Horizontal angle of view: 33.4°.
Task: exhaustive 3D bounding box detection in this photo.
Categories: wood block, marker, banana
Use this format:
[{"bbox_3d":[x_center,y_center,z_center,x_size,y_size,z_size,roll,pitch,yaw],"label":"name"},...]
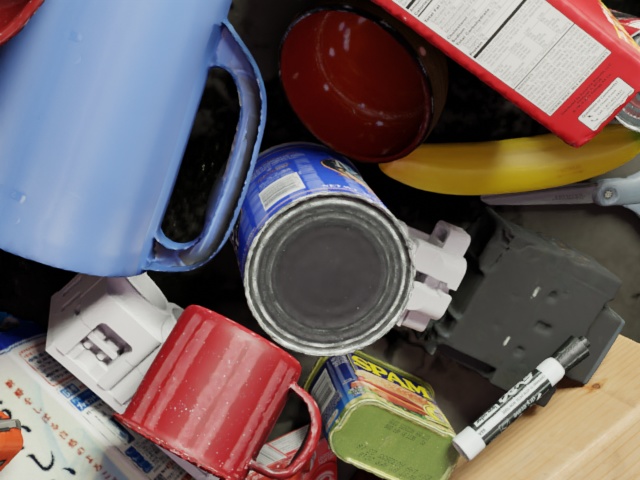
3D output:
[{"bbox_3d":[0.185,0.173,0.791,0.206,0.091,0.090,-35,112,-11],"label":"wood block"},{"bbox_3d":[0.142,0.108,0.745,0.121,0.020,0.020,-39,113,-11],"label":"marker"},{"bbox_3d":[0.136,-0.059,0.738,0.197,0.037,0.069,-9,153,-2],"label":"banana"}]

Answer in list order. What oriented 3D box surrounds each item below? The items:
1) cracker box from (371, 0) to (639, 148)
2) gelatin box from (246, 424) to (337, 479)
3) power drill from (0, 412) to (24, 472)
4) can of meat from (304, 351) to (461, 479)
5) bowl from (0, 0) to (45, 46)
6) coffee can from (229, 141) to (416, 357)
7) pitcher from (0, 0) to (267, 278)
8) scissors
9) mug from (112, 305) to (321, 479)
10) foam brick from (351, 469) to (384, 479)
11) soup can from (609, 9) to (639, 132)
[{"bbox_3d":[0.078,-0.162,0.628,0.213,0.164,0.072,31,115,-20],"label":"cracker box"},{"bbox_3d":[-0.025,0.184,0.786,0.089,0.030,0.073,-17,114,-41],"label":"gelatin box"},{"bbox_3d":[-0.287,0.099,0.663,0.184,0.057,0.188,-44,76,11],"label":"power drill"},{"bbox_3d":[0.045,0.130,0.774,0.102,0.084,0.057,26,102,-18],"label":"can of meat"},{"bbox_3d":[-0.189,-0.170,0.562,0.162,0.055,0.162,1,95,18],"label":"bowl"},{"bbox_3d":[-0.004,0.001,0.684,0.102,0.140,0.103,-3,107,-9],"label":"coffee can"},{"bbox_3d":[-0.115,-0.104,0.635,0.149,0.145,0.243,12,105,-44],"label":"pitcher"},{"bbox_3d":[0.221,-0.020,0.793,0.201,0.016,0.096,-17,112,-5],"label":"scissors"},{"bbox_3d":[-0.053,0.097,0.635,0.117,0.093,0.081,25,78,19],"label":"mug"},{"bbox_3d":[0.036,0.227,0.824,0.053,0.051,0.078,32,101,-21],"label":"foam brick"},{"bbox_3d":[0.199,-0.115,0.707,0.068,0.102,0.068,-4,110,-10],"label":"soup can"}]
